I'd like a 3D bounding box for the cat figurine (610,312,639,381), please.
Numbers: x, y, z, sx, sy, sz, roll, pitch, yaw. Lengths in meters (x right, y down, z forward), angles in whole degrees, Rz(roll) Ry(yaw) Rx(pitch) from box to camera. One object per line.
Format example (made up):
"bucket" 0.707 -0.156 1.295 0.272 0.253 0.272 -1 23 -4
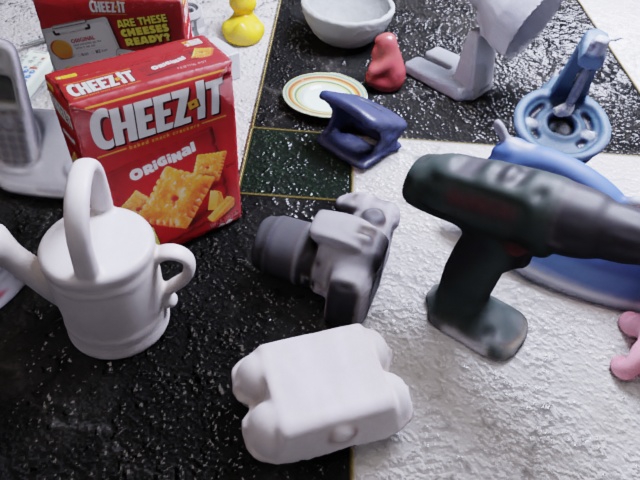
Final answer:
"cat figurine" 0.347 0.071 0.566 0.067 0.118 0.128 20 47 14

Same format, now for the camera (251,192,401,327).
"camera" 0.006 0.002 0.616 0.136 0.101 0.143 16 46 11

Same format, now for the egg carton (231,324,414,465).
"egg carton" 0.002 0.136 0.505 0.150 0.069 0.107 -11 47 -15

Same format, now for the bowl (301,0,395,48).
"bowl" 0.048 -0.393 1.030 0.167 0.075 0.167 3 45 -2

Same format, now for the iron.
"iron" 0.280 -0.030 0.644 0.257 0.141 0.119 32 51 24

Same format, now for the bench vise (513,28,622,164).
"bench vise" 0.310 -0.188 0.747 0.121 0.220 0.207 2 45 -3

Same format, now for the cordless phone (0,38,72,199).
"cordless phone" -0.319 -0.139 0.667 0.147 0.185 0.094 4 45 -1

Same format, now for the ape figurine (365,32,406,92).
"ape figurine" 0.103 -0.290 0.920 0.076 0.092 0.078 32 51 25

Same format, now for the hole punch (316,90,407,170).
"hole punch" 0.058 -0.169 0.797 0.108 0.091 0.101 36 53 27

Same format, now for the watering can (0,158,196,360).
"watering can" -0.206 0.016 0.517 0.173 0.194 0.100 -17 49 -20

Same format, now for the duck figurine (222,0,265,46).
"duck figurine" -0.137 -0.403 1.015 0.077 0.086 0.104 2 45 -3

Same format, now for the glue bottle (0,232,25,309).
"glue bottle" -0.331 -0.003 0.540 0.037 0.173 0.078 16 46 11

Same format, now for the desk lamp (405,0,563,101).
"desk lamp" 0.247 -0.328 0.885 0.202 0.214 0.118 37 53 28

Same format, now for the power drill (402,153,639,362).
"power drill" 0.178 0.018 0.540 0.229 0.208 0.076 29 50 22
